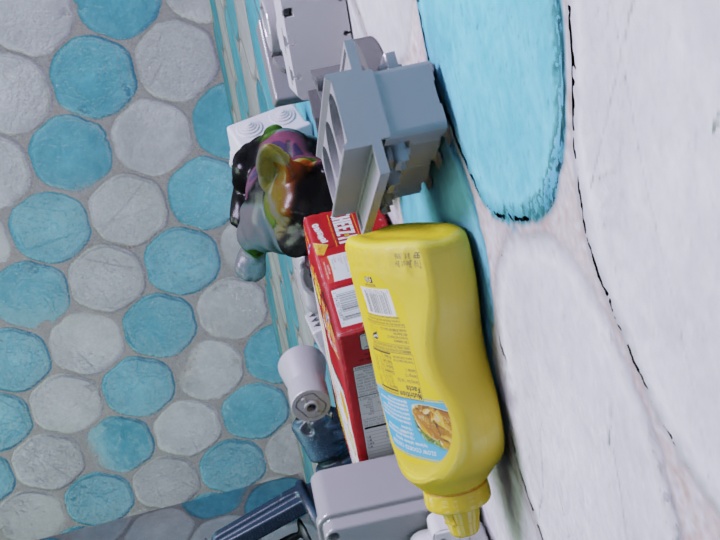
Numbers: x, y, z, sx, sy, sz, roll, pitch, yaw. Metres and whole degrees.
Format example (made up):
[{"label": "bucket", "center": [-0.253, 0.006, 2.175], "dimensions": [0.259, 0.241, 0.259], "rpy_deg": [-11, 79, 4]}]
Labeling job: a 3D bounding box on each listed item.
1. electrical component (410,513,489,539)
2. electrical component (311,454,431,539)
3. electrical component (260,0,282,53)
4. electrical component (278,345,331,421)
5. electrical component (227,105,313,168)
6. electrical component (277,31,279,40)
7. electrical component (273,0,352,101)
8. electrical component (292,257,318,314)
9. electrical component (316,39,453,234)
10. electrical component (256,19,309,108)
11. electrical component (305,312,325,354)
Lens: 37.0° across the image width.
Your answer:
[{"label": "electrical component", "center": [0.067, 0.211, 0.736], "dimensions": [0.057, 0.058, 0.078], "rpy_deg": [-109, 10, -56]}, {"label": "electrical component", "center": [0.026, 0.182, 0.780], "dimensions": [0.057, 0.113, 0.078], "rpy_deg": [-109, 9, -55]}, {"label": "electrical component", "center": [-0.064, -0.229, 0.988], "dimensions": [0.055, 0.047, 0.055], "rpy_deg": [167, 90, -82]}, {"label": "electrical component", "center": [-0.047, 0.102, 0.948], "dimensions": [0.065, 0.044, 0.044], "rpy_deg": [-109, 9, -58]}, {"label": "electrical component", "center": [-0.101, -0.135, 1.232], "dimensions": [0.048, 0.100, 0.099], "rpy_deg": [55, 161, 36]}, {"label": "electrical component", "center": [-0.049, -0.221, 0.908], "dimensions": [0.048, 0.048, 0.062], "rpy_deg": [96, 166, -68]}, {"label": "electrical component", "center": [-0.036, -0.186, 0.847], "dimensions": [0.055, 0.050, 0.089], "rpy_deg": [-123, 22, -68]}, {"label": "electrical component", "center": [-0.043, -0.004, 1.188], "dimensions": [0.059, 0.054, 0.095], "rpy_deg": [-124, 22, -69]}, {"label": "electrical component", "center": [0.012, -0.076, 0.635], "dimensions": [0.121, 0.063, 0.078], "rpy_deg": [107, 149, -75]}, {"label": "electrical component", "center": [-0.068, -0.210, 1.053], "dimensions": [0.076, 0.047, 0.083], "rpy_deg": [169, 88, -81]}, {"label": "electrical component", "center": [-0.022, 0.082, 1.212], "dimensions": [0.065, 0.047, 0.076], "rpy_deg": [-125, 10, -71]}]
